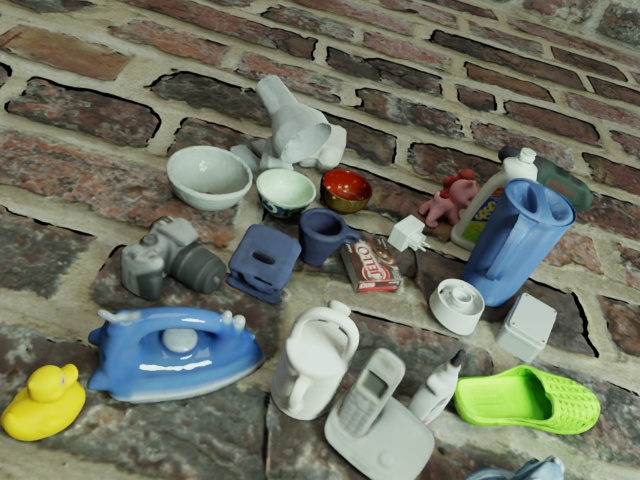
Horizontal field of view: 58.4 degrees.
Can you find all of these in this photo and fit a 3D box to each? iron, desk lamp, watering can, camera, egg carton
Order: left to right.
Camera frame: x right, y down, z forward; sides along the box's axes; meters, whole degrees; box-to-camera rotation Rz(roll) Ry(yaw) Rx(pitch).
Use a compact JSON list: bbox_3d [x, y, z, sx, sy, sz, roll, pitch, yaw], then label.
[{"bbox_3d":[-0.232,0.034,0.944,0.136,0.101,0.143,31,42,14],"label":"camera"},{"bbox_3d":[-0.191,0.140,0.811,0.259,0.141,0.118,-1,44,-21],"label":"iron"},{"bbox_3d":[-0.087,-0.217,1.189,0.118,0.213,0.202,-21,55,-37],"label":"desk lamp"},{"bbox_3d":[-0.004,0.158,0.822,0.101,0.194,0.172,10,41,-10],"label":"watering can"},{"bbox_3d":[0.005,-0.221,1.339,0.107,0.069,0.150,17,41,-2],"label":"egg carton"}]

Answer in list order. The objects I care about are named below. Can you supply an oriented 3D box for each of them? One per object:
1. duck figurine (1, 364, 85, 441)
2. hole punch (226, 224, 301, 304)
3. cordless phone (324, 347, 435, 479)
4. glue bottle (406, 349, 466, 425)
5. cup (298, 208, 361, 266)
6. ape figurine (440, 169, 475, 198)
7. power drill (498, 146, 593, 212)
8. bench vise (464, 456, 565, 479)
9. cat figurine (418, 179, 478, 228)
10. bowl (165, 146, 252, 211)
[{"bbox_3d":[-0.352,0.198,0.728,0.077,0.086,0.105,38,44,21],"label":"duck figurine"},{"bbox_3d":[-0.096,0.040,0.996,0.108,0.091,0.101,23,41,5],"label":"hole punch"},{"bbox_3d":[0.095,0.239,0.777,0.147,0.185,0.094,33,43,16],"label":"cordless phone"},{"bbox_3d":[0.174,0.216,0.842,0.078,0.173,0.037,-22,55,-37],"label":"glue bottle"},{"bbox_3d":[0.010,0.004,1.073,0.118,0.095,0.091,14,41,-6],"label":"cup"},{"bbox_3d":[0.332,-0.129,1.345,0.076,0.092,0.077,3,43,-17],"label":"ape figurine"},{"bbox_3d":[0.462,-0.088,1.259,0.229,0.208,0.075,17,41,-2],"label":"power drill"},{"bbox_3d":[0.247,0.316,0.724,0.121,0.220,0.208,33,43,16],"label":"bench vise"},{"bbox_3d":[0.296,-0.092,1.271,0.128,0.118,0.067,-6,46,-26],"label":"cat figurine"},{"bbox_3d":[-0.220,-0.109,1.126,0.167,0.075,0.167,11,41,-9],"label":"bowl"}]
